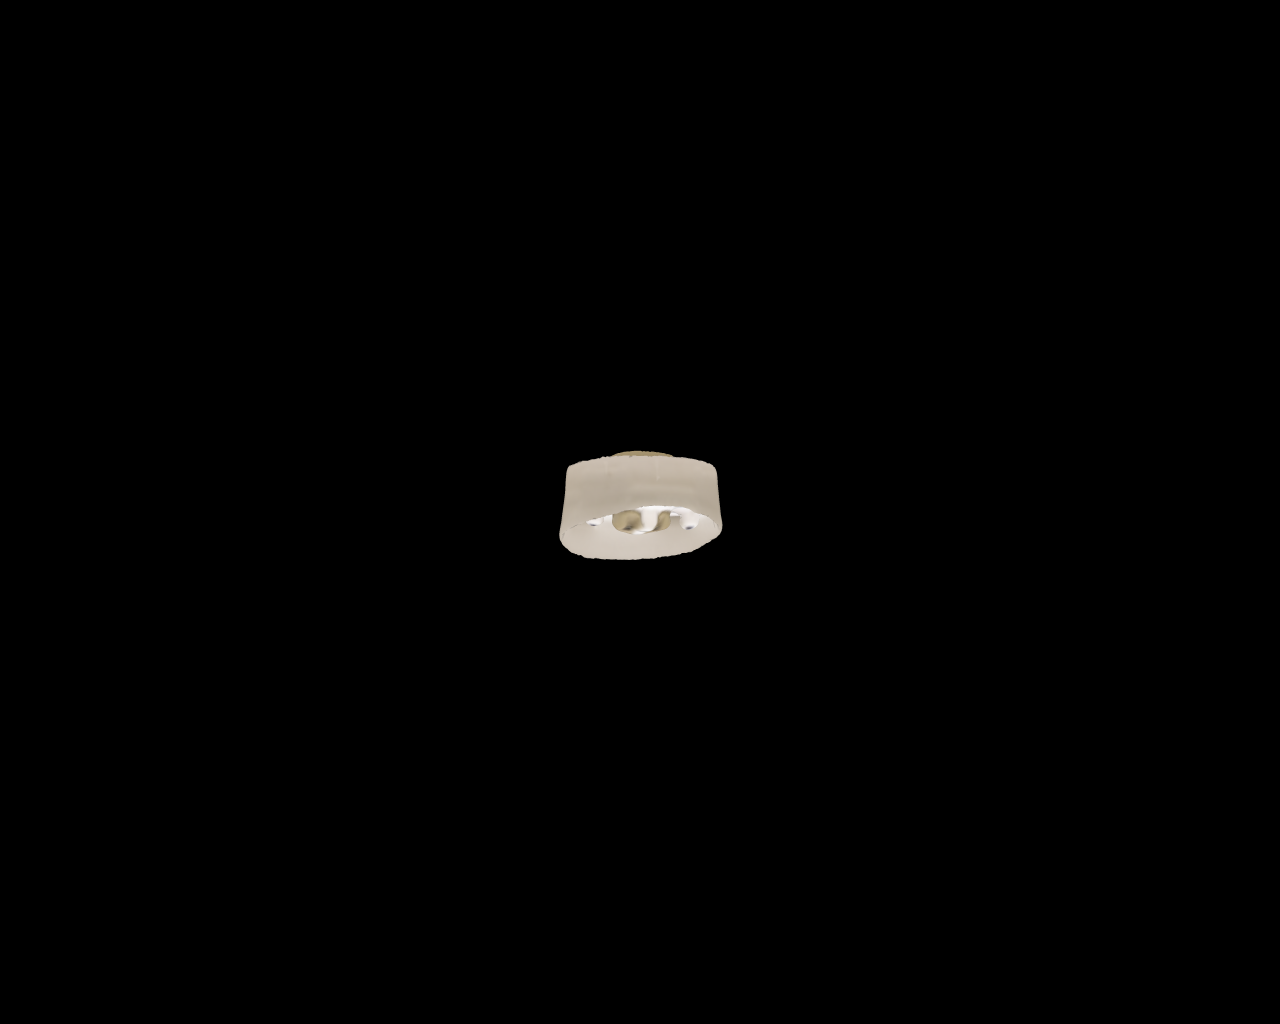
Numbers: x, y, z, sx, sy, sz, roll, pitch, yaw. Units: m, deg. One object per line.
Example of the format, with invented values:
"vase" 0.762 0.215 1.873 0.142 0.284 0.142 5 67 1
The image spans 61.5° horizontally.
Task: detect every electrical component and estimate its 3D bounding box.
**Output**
"electrical component" 0.001 -0.003 0.650 0.099 0.064 0.099 0 -6 0
